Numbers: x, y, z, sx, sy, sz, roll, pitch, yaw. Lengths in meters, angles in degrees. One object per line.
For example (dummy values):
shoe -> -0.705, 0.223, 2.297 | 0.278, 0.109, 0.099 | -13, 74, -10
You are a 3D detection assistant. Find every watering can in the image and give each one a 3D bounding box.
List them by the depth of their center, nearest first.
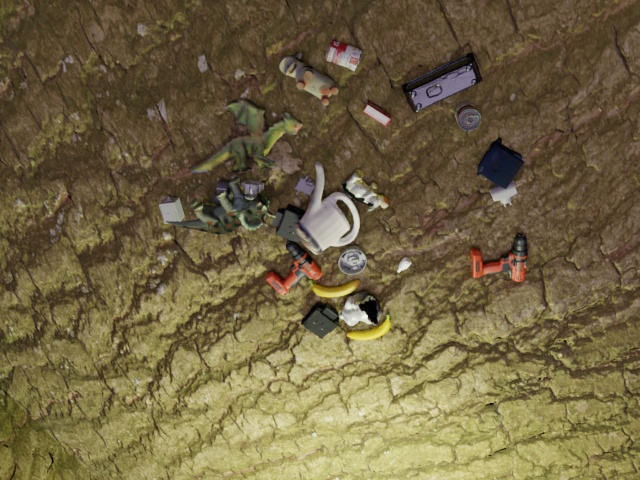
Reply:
watering can -> 0.005, -0.088, 1.749 | 0.225, 0.105, 0.341 | -41, 127, -5

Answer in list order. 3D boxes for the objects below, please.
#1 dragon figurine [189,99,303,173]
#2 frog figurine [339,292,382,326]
dragon figurine -> -0.260, -0.349, 1.731 | 0.410, 0.123, 0.241 | -2, 98, 7
frog figurine -> 0.152, 0.268, 1.956 | 0.137, 0.125, 0.157 | 29, 153, -15
